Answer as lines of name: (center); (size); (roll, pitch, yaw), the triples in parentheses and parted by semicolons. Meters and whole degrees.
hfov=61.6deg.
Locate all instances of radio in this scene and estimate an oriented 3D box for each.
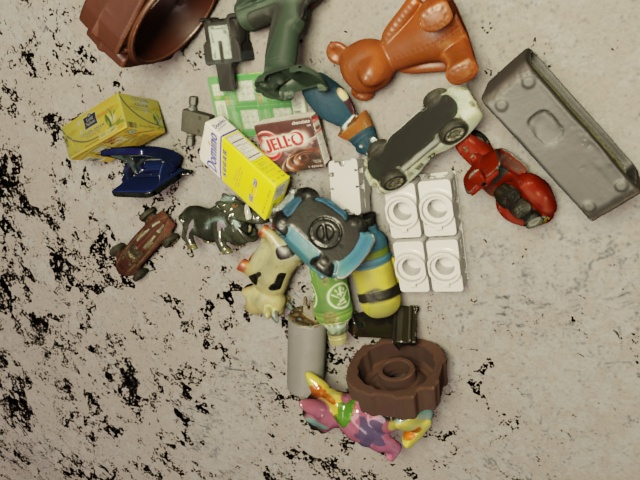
radio: (0.317, -0.140, 0.707); (0.229, 0.131, 0.073); (47, 123, 0)

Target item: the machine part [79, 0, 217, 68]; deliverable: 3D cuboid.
machine part: (-0.247, -0.366, 0.821); (0.087, 0.201, 0.201); (46, 122, -3)

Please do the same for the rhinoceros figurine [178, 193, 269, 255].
rhinoceros figurine: (-0.177, -0.033, 1.014); (0.191, 0.073, 0.112); (-1, 100, 27)

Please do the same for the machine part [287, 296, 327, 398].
machine part: (-0.026, 0.218, 1.046); (0.079, 0.079, 0.243); (12, 117, 19)

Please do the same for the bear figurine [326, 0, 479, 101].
bear figurine: (0.107, -0.258, 0.755); (0.196, 0.132, 0.120); (-20, 123, 23)

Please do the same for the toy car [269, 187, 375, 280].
toy car: (-0.002, -0.003, 0.848); (0.162, 0.109, 0.103); (35, 161, 10)

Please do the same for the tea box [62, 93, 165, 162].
tea box: (-0.387, -0.206, 1.007); (0.170, 0.098, 0.068); (-19, 85, 28)

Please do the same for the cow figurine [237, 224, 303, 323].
cow figurine: (-0.087, 0.067, 1.008); (0.127, 0.085, 0.194); (40, 121, 11)

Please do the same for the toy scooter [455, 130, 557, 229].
toy scooter: (0.258, -0.077, 0.759); (0.184, 0.135, 0.075); (43, 121, 1)

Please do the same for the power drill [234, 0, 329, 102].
power drill: (-0.029, -0.318, 0.778); (0.232, 0.086, 0.207); (-6, 83, 33)

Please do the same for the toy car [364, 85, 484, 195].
toy car: (0.144, -0.144, 0.790); (0.202, 0.056, 0.073); (-39, 60, 34)

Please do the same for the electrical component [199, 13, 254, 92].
electrical component: (-0.151, -0.311, 0.892); (0.075, 0.048, 0.119); (0, 112, 24)

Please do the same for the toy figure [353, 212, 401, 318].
toy figure: (0.086, 0.046, 0.914); (0.082, 0.089, 0.180); (-4, 111, 32)

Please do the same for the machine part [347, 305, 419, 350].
machine part: (0.111, 0.154, 0.967); (0.139, 0.039, 0.084); (-4, 77, 33)

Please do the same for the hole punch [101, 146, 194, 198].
hole punch: (-0.328, -0.141, 1.003); (0.142, 0.116, 0.092); (0, 117, 27)

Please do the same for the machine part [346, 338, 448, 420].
machine part: (0.134, 0.236, 0.930); (0.180, 0.179, 0.056); (0, 115, 24)

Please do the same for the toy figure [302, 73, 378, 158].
toy figure: (0.040, -0.194, 0.845); (0.154, 0.064, 0.058); (42, 82, -16)

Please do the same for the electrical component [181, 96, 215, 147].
electrical component: (-0.221, -0.213, 0.980); (0.063, 0.021, 0.093); (17, 114, 16)

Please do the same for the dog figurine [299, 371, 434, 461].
dog figurine: (0.072, 0.303, 0.985); (0.219, 0.108, 0.191); (28, 124, -10)

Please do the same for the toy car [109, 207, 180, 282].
toy car: (-0.373, 0.012, 1.129); (0.202, 0.053, 0.089); (-39, 89, 33)
